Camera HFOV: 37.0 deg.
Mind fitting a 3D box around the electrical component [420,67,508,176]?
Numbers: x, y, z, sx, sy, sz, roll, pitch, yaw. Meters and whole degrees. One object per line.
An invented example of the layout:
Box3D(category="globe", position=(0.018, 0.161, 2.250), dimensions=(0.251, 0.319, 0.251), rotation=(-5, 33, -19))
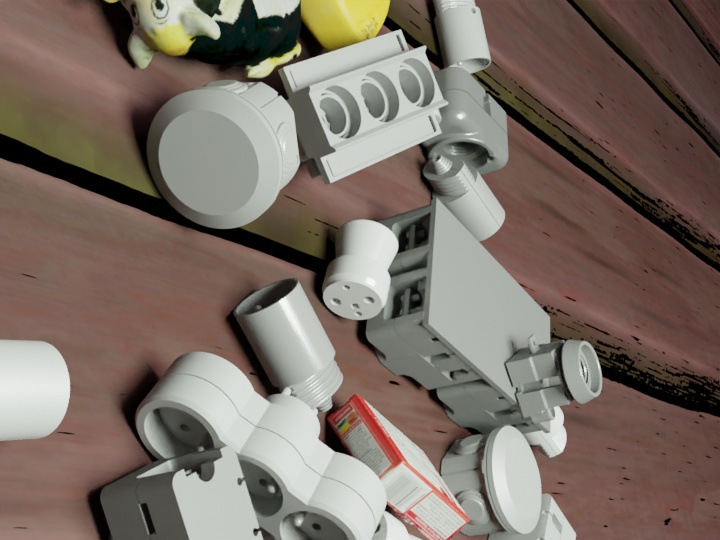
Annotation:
Box3D(category="electrical component", position=(0.086, -0.121, 0.922), dimensions=(0.095, 0.054, 0.059), rotation=(35, 48, -47))

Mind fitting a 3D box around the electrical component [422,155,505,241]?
Box3D(category="electrical component", position=(0.084, -0.066, 0.903), dimensions=(0.081, 0.043, 0.043), rotation=(50, 38, -34))

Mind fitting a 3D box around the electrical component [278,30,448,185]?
Box3D(category="electrical component", position=(-0.006, -0.110, 0.735), dimensions=(0.121, 0.063, 0.078), rotation=(-29, 99, -43))

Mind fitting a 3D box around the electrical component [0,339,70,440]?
Box3D(category="electrical component", position=(-0.166, 0.050, 0.444), dimensions=(0.081, 0.043, 0.043), rotation=(9, 69, -57))

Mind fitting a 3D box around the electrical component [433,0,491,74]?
Box3D(category="electrical component", position=(0.091, -0.225, 0.990), dimensions=(0.043, 0.043, 0.081), rotation=(4, 73, -58))

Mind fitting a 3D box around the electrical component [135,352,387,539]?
Box3D(category="electrical component", position=(-0.045, 0.091, 0.572), dimensions=(0.138, 0.052, 0.073), rotation=(38, 38, -4))

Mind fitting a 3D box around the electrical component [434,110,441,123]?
Box3D(category="electrical component", position=(0.031, -0.133, 0.840), dimensions=(0.055, 0.055, 0.047), rotation=(7, 67, -57))

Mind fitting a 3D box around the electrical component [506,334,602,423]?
Box3D(category="electrical component", position=(0.147, 0.079, 0.802), dimensions=(0.048, 0.055, 0.066), rotation=(-28, 100, -59))

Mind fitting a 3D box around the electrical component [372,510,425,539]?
Box3D(category="electrical component", position=(0.015, 0.178, 0.675), dimensions=(0.055, 0.045, 0.045), rotation=(44, 41, -39))

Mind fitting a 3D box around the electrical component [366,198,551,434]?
Box3D(category="electrical component", position=(0.078, 0.045, 0.823), dimensions=(0.186, 0.060, 0.105), rotation=(42, 43, -42))

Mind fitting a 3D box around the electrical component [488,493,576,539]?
Box3D(category="electrical component", position=(0.133, 0.229, 0.835), dimensions=(0.055, 0.050, 0.089), rotation=(56, 36, -27))

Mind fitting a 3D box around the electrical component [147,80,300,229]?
Box3D(category="electrical component", position=(-0.076, -0.068, 0.612), dimensions=(0.080, 0.080, 0.051), rotation=(65, 26, -14))

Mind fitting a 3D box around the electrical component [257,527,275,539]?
Box3D(category="electrical component", position=(-0.025, 0.157, 0.623), dimensions=(0.063, 0.042, 0.081), rotation=(59, 34, -25))

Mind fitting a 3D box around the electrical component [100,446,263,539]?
Box3D(category="electrical component", position=(-0.084, 0.138, 0.522), dimensions=(0.050, 0.056, 0.089), rotation=(-20, 93, -59))

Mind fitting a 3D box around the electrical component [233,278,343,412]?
Box3D(category="electrical component", position=(-0.039, 0.050, 0.649), dimensions=(0.081, 0.043, 0.043), rotation=(63, 32, -17))

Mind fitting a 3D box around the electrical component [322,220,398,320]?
Box3D(category="electrical component", position=(0.000, 0.000, 0.734), dimensions=(0.045, 0.045, 0.055), rotation=(49, 39, -35))

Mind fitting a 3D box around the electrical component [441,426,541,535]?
Box3D(category="electrical component", position=(0.101, 0.161, 0.816), dimensions=(0.080, 0.051, 0.080), rotation=(32, 50, -48))

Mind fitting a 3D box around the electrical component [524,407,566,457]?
Box3D(category="electrical component", position=(0.150, 0.126, 0.920), dimensions=(0.081, 0.043, 0.043), rotation=(52, 37, -33))
